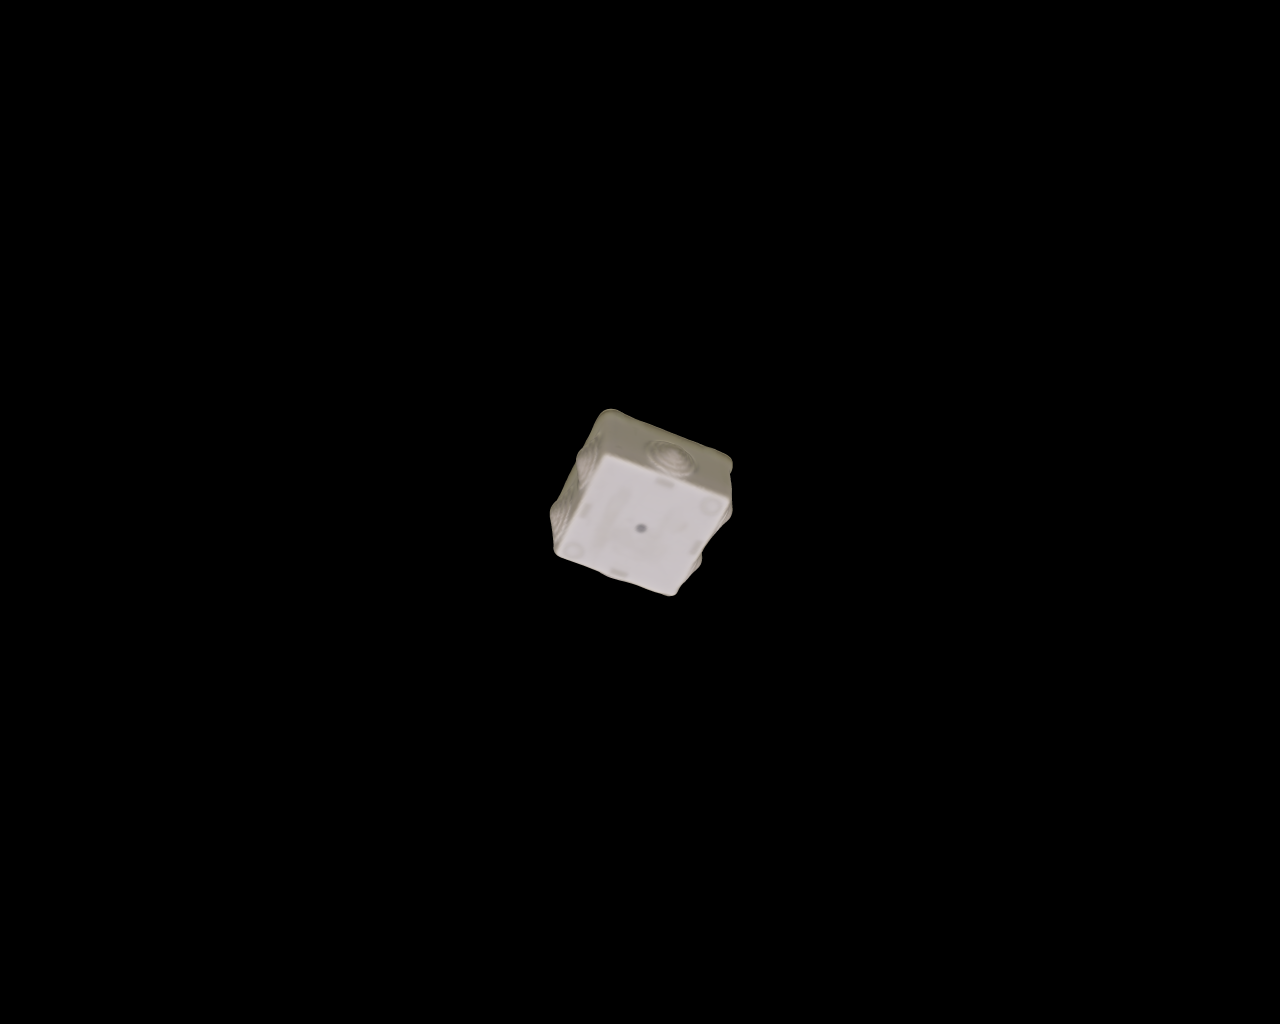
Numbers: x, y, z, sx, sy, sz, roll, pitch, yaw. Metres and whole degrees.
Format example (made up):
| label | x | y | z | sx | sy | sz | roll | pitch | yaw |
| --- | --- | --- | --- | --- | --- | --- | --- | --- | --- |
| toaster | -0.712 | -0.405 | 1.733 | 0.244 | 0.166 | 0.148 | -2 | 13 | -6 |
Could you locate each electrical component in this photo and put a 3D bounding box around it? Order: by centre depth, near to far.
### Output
| label | x | y | z | sx | sy | sz | roll | pitch | yaw |
| --- | --- | --- | --- | --- | --- | --- | --- | --- | --- |
| electrical component | 0.001 | -0.003 | 0.650 | 0.100 | 0.099 | 0.048 | 21 | 32 | -14 |
